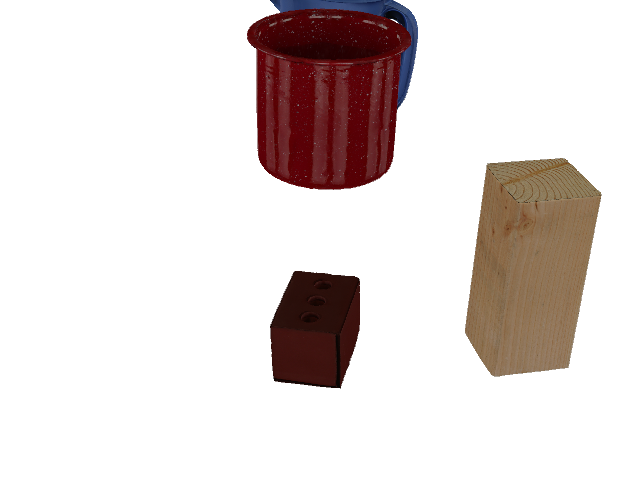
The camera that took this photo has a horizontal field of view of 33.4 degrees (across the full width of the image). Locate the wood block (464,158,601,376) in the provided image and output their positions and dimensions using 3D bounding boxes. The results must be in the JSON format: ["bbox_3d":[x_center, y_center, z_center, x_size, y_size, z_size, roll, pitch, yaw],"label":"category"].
[{"bbox_3d":[0.215,0.029,1.107,0.090,0.206,0.090,-5,30,-12],"label":"wood block"}]

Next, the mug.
[{"bbox_3d":[0.008,-0.087,0.631,0.093,0.081,0.117,12,31,18],"label":"mug"}]

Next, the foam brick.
[{"bbox_3d":[-0.002,0.065,0.796,0.053,0.051,0.078,5,31,11],"label":"foam brick"}]

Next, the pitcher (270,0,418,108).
[{"bbox_3d":[0.018,-0.193,1.311,0.144,0.243,0.149,-9,29,-27],"label":"pitcher"}]
